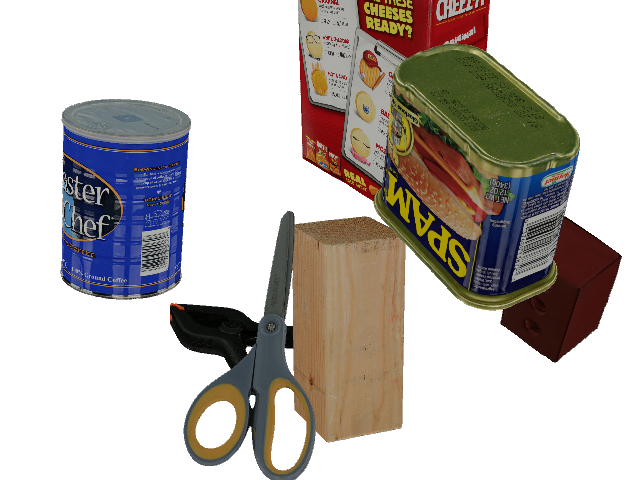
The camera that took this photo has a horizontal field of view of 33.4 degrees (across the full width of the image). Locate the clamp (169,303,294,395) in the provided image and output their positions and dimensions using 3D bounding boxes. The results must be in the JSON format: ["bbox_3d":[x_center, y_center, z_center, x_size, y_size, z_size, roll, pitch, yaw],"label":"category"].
[{"bbox_3d":[-0.105,0.119,1.263,0.210,0.036,0.164,14,23,26],"label":"clamp"}]

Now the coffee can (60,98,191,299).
[{"bbox_3d":[-0.162,-0.036,0.884,0.103,0.140,0.103,5,22,-2],"label":"coffee can"}]

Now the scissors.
[{"bbox_3d":[-0.051,0.072,0.732,0.096,0.202,0.016,-11,-32,1],"label":"scissors"}]

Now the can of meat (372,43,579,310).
[{"bbox_3d":[0.072,-0.032,0.505,0.057,0.084,0.102,-20,47,-23],"label":"can of meat"}]

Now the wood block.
[{"bbox_3d":[0.027,0.088,1.095,0.090,0.206,0.091,-7,17,-23],"label":"wood block"}]

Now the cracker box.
[{"bbox_3d":[0.057,-0.138,0.877,0.072,0.214,0.164,-24,40,-31],"label":"cracker box"}]

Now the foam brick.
[{"bbox_3d":[0.168,0.035,0.749,0.051,0.078,0.053,-30,52,-31],"label":"foam brick"}]
